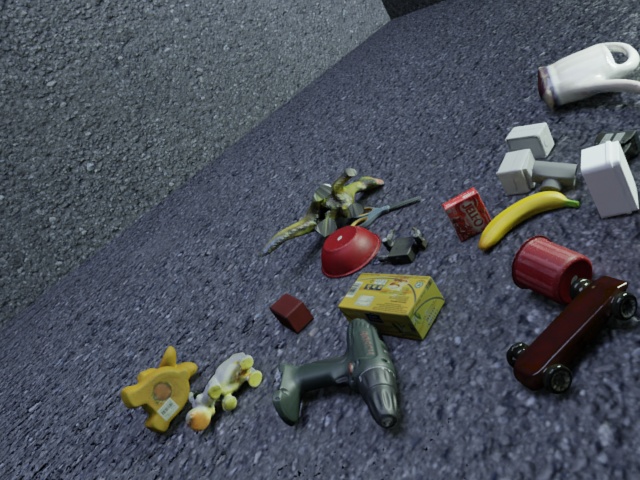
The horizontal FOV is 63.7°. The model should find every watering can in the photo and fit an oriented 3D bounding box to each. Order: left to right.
[{"bbox_3d":[0.636,-0.381,1.218,0.222,0.102,0.356,-19,28,28],"label":"watering can"}]

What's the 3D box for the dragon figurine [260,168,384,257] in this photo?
[{"bbox_3d":[0.004,-0.070,1.390,0.412,0.122,0.241,-32,-1,-10],"label":"dragon figurine"}]
